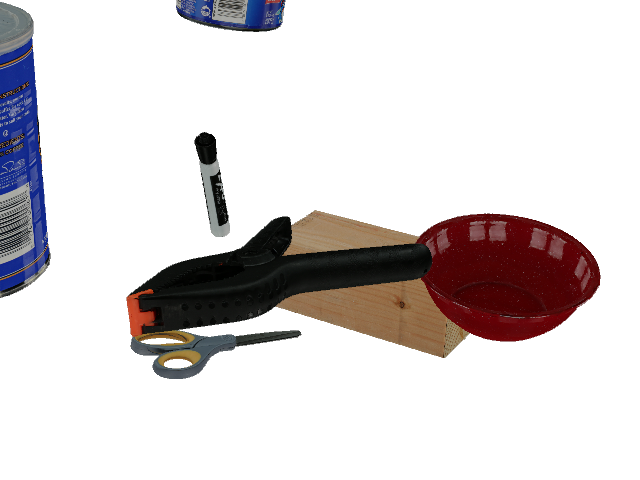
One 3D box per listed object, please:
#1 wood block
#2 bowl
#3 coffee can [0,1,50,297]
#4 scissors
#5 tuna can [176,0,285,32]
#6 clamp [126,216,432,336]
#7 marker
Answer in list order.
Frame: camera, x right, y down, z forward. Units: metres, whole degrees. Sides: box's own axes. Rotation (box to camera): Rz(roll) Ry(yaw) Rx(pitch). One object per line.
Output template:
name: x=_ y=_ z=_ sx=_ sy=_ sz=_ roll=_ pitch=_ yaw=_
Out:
wood block: x=0.060 y=0.044 z=1.149 sx=0.206 sy=0.091 sz=0.090 roll=16 pitch=28 yaw=27
bowl: x=0.159 y=0.040 z=0.935 sx=0.162 sy=0.055 sz=0.162 roll=2 pitch=33 yaw=-1
coffee can: x=-0.202 y=-0.049 z=0.575 sx=0.103 sy=0.140 sz=0.103 roll=2 pitch=27 yaw=-1
scissors: x=-0.108 y=0.124 z=1.186 sx=0.201 sy=0.016 sz=0.096 roll=3 pitch=26 yaw=-16
tuna can: x=-0.069 y=-0.190 z=0.833 sx=0.086 sy=0.034 sz=0.086 roll=8 pitch=23 yaw=-3
clamp: x=-0.036 y=0.025 z=0.741 sx=0.165 sy=0.036 sz=0.209 roll=8 pitch=20 yaw=41
marker: x=-0.099 y=-0.051 z=0.981 sx=0.020 sy=0.020 sz=0.121 roll=0 pitch=-43 yaw=4
